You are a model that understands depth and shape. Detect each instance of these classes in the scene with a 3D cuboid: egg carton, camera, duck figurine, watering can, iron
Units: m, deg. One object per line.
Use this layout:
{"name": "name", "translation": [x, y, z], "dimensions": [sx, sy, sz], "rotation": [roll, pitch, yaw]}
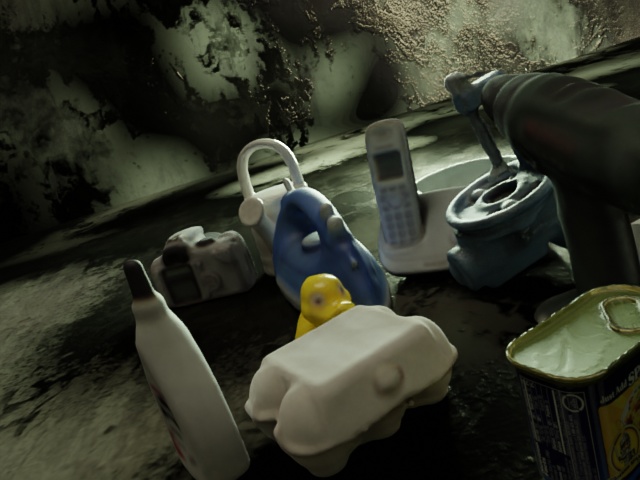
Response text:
{"name": "egg carton", "translation": [0.024, 0.106, 0.428], "dimensions": [0.151, 0.069, 0.107], "rotation": [-25, 17, -28]}
{"name": "camera", "translation": [-0.167, 0.023, 0.864], "dimensions": [0.143, 0.101, 0.137], "rotation": [-13, 16, 15]}
{"name": "duck figurine", "translation": [0.007, 0.072, 0.535], "dimensions": [0.078, 0.086, 0.104], "rotation": [-24, 17, -23]}
{"name": "watering can", "translation": [-0.061, -0.051, 0.834], "dimensions": [0.101, 0.194, 0.172], "rotation": [-17, 15, 0]}
{"name": "iron", "translation": [0.006, 0.002, 0.673], "dimensions": [0.119, 0.141, 0.257], "rotation": [-21, 16, -14]}

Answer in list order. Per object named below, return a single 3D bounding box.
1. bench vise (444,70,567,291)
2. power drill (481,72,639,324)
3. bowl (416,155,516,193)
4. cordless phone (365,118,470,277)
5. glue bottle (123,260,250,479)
{"name": "bench vise", "translation": [0.208, -0.077, 0.584], "dimensions": [0.208, 0.220, 0.121], "rotation": [-23, 17, -22]}
{"name": "power drill", "translation": [0.196, -0.026, 0.441], "dimensions": [0.075, 0.208, 0.229], "rotation": [-18, 15, -3]}
{"name": "bowl", "translation": [0.213, -0.059, 0.791], "dimensions": [0.167, 0.075, 0.167], "rotation": [-16, 15, 5]}
{"name": "cordless phone", "translation": [0.126, -0.054, 0.659], "dimensions": [0.147, 0.185, 0.094], "rotation": [-10, 17, 25]}
{"name": "glue bottle", "translation": [-0.106, 0.093, 0.414], "dimensions": [0.037, 0.173, 0.077], "rotation": [-28, 19, -33]}
